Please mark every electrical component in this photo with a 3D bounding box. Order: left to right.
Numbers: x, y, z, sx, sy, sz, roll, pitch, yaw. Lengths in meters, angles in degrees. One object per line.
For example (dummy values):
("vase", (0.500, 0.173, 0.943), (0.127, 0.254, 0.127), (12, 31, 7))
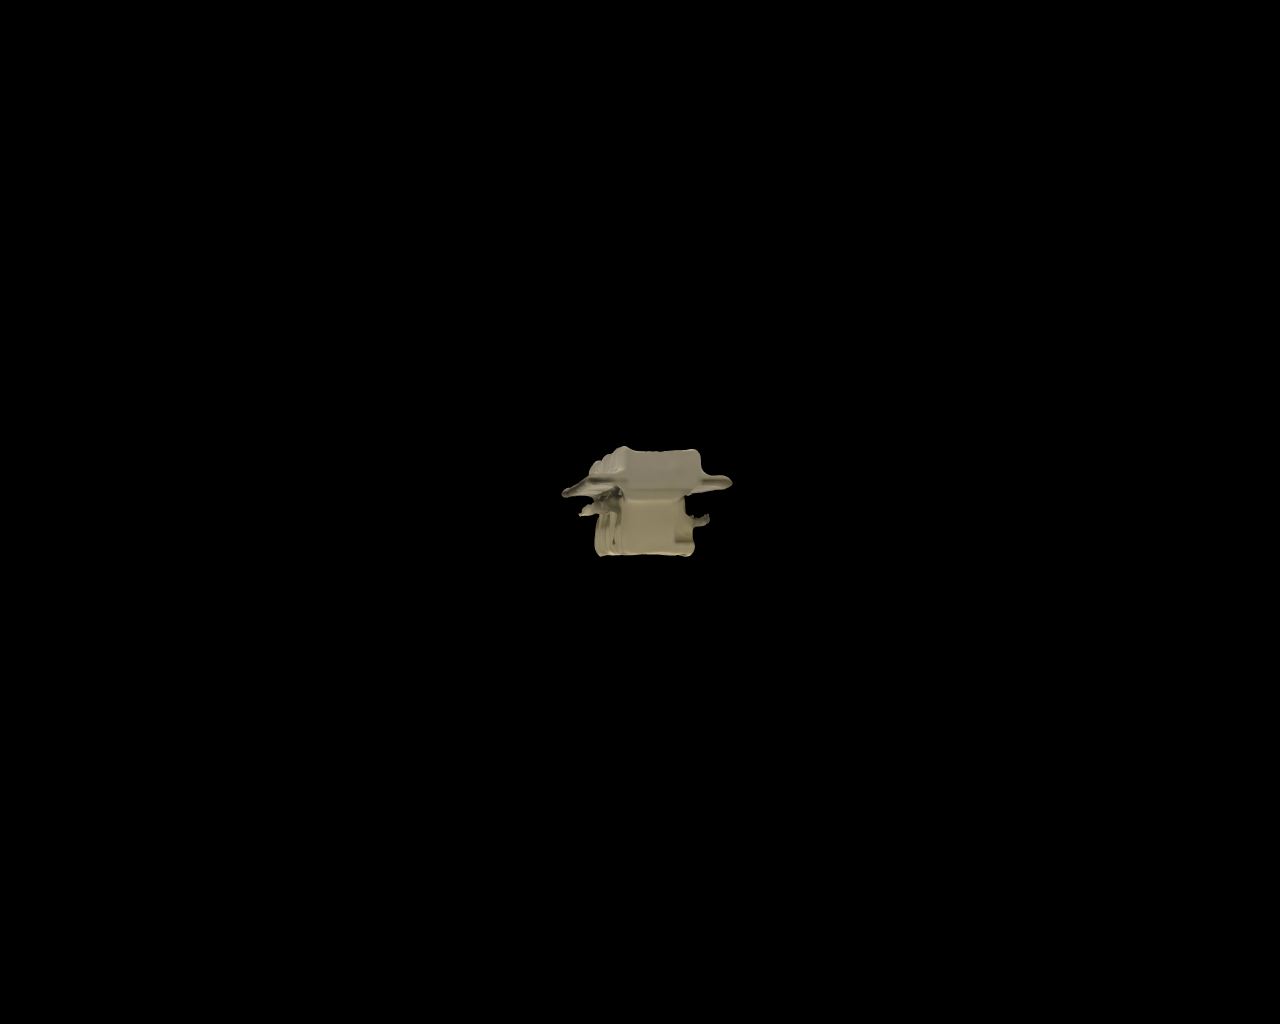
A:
("electrical component", (0.001, -0.003, 0.650), (0.079, 0.063, 0.121), (0, -2, -11))
